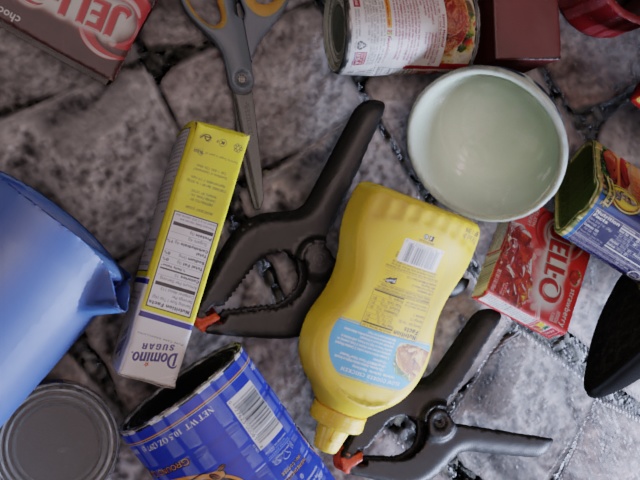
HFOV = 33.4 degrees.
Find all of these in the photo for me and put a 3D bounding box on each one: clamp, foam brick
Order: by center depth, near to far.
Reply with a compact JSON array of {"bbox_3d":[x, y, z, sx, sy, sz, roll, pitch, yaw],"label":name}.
[{"bbox_3d":[-0.005,0.001,0.787,0.209,0.036,0.164,-23,98,-14],"label":"clamp"},{"bbox_3d":[0.141,-0.156,0.808,0.053,0.078,0.051,-2,91,-14],"label":"foam brick"},{"bbox_3d":[0.087,0.125,0.810,0.171,0.039,0.120,-13,81,-17],"label":"clamp"}]

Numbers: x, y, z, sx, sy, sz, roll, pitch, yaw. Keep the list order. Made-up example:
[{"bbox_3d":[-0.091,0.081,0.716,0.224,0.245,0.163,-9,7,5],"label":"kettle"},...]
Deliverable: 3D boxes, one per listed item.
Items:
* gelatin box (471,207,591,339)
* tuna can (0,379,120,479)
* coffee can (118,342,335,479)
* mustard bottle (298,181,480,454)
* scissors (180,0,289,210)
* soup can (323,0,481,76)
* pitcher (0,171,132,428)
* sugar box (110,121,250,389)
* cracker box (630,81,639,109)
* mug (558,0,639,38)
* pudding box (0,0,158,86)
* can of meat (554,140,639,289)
[{"bbox_3d":[0.167,0.020,0.825,0.073,0.030,0.089,28,67,-10],"label":"gelatin box"},{"bbox_3d":[-0.183,0.141,0.744,0.086,0.034,0.086,0,89,-14],"label":"tuna can"},{"bbox_3d":[-0.057,0.157,0.739,0.102,0.103,0.140,-36,97,-12],"label":"coffee can"},{"bbox_3d":[0.038,0.061,0.759,0.096,0.058,0.192,19,95,-27],"label":"mustard bottle"},{"bbox_3d":[-0.044,-0.133,0.794,0.096,0.016,0.202,-24,94,-13],"label":"scissors"},{"bbox_3d":[0.059,-0.157,0.793,0.102,0.068,0.068,-3,89,-13],"label":"soup can"},{"bbox_3d":[-0.252,0.068,0.690,0.145,0.149,0.243,41,83,-25],"label":"pitcher"},{"bbox_3d":[-0.098,0.010,0.738,0.048,0.093,0.176,15,86,-13],"label":"sugar box"},{"bbox_3d":[0.371,-0.110,0.833,0.213,0.072,0.164,38,61,-4],"label":"cracker box"},{"bbox_3d":[0.234,-0.216,0.830,0.093,0.082,0.117,-9,91,-14],"label":"mug"},{"bbox_3d":[-0.176,-0.175,0.750,0.113,0.039,0.090,28,82,-12],"label":"pudding box"},{"bbox_3d":[0.228,-0.021,0.817,0.084,0.102,0.058,31,123,-8],"label":"can of meat"}]
